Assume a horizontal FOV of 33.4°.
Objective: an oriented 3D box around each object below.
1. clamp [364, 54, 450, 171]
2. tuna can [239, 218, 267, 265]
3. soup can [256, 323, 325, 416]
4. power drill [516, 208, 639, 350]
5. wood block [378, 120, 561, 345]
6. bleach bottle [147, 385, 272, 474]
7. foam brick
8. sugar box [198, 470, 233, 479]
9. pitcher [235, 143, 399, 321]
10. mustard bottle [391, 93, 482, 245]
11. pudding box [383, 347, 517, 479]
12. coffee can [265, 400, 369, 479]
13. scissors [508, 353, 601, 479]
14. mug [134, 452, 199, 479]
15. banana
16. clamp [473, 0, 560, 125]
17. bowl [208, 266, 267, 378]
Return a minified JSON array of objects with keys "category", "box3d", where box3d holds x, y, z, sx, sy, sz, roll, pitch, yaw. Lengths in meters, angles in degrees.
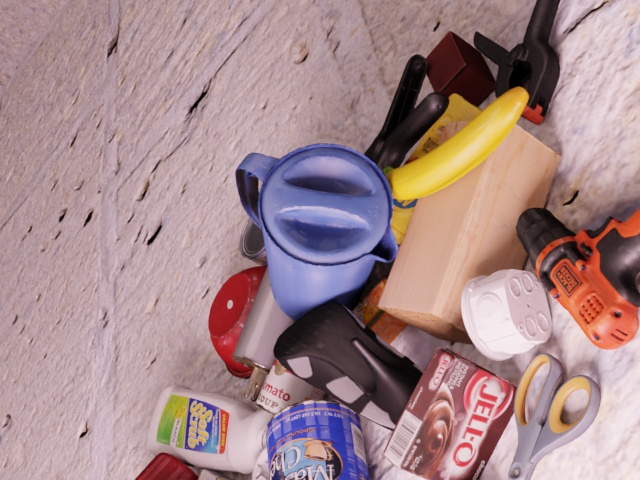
[{"category":"clamp","box3d":[0.078,-0.108,1.207,0.210,0.036,0.164,-59,14,27]},{"category":"tuna can","box3d":[-0.071,-0.008,1.454,0.086,0.033,0.086,-37,38,36]},{"category":"soup can","box3d":[-0.023,0.155,1.213,0.069,0.068,0.102,18,81,60]},{"category":"power drill","box3d":[0.264,-0.021,0.930,0.188,0.057,0.184,-53,35,20]},{"category":"wood block","box3d":[0.149,-0.008,1.060,0.091,0.090,0.206,2,67,57]},{"category":"bleach bottle","box3d":[-0.118,0.231,1.305,0.251,0.068,0.102,-9,59,52]},{"category":"foam brick","box3d":[0.160,-0.192,1.232,0.053,0.051,0.078,-46,33,27]},{"category":"sugar box","box3d":[-0.099,0.328,1.208,0.177,0.048,0.093,7,74,57]},{"category":"pitcher","box3d":[-0.008,0.001,1.146,0.243,0.145,0.149,97,162,-67]},{"category":"mustard bottle","box3d":[0.121,-0.065,1.181,0.192,0.058,0.096,-56,30,12]},{"category":"pudding box","box3d":[0.121,0.164,0.963,0.113,0.090,0.039,-61,28,2]},{"category":"coffee can","box3d":[0.000,0.247,1.067,0.103,0.102,0.140,-43,35,29]},{"category":"scissors","box3d":[0.187,0.194,0.910,0.096,0.016,0.201,-9,61,53]},{"category":"mug","box3d":[-0.192,0.323,1.314,0.093,0.117,0.081,29,58,24]},{"category":"banana","box3d":[0.121,-0.083,1.038,0.198,0.037,0.069,-28,45,43]},{"category":"clamp","box3d":[0.227,-0.203,1.152,0.120,0.039,0.171,-46,39,35]},{"category":"bowl","box3d":[-0.098,0.095,1.390,0.162,0.055,0.162,-37,39,36]}]
